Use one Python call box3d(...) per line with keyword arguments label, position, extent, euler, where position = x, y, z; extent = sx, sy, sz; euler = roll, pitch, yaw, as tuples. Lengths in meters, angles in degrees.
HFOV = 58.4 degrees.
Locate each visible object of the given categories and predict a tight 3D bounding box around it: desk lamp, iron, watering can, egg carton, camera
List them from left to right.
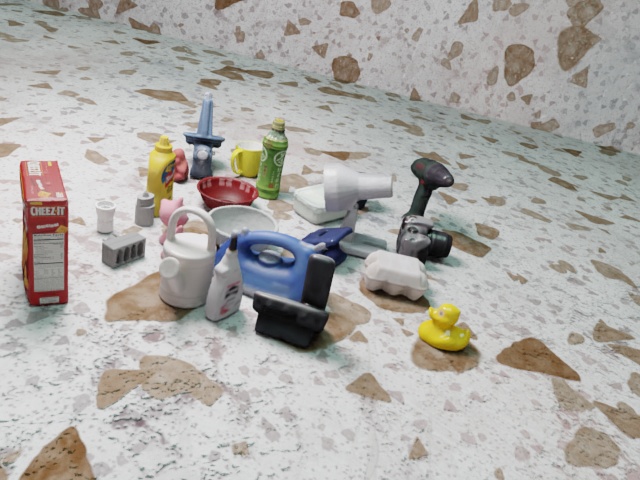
box3d(label="watering can", position=(-0.248, 0.029, 1.087), extent=(0.101, 0.194, 0.172), euler=(6, 29, -13))
box3d(label="iron", position=(-0.112, 0.037, 1.190), extent=(0.258, 0.141, 0.119), euler=(15, 28, 4))
box3d(label="desk lamp", position=(0.090, -0.078, 1.415), extent=(0.203, 0.213, 0.118), euler=(13, 28, 0))
box3d(label="egg carton", position=(0.174, 0.080, 1.315), extent=(0.150, 0.069, 0.107), euler=(12, 28, -2))
box3d(label="camera", position=(0.271, 0.001, 1.470), extent=(0.137, 0.101, 0.143), euler=(13, 28, -1))

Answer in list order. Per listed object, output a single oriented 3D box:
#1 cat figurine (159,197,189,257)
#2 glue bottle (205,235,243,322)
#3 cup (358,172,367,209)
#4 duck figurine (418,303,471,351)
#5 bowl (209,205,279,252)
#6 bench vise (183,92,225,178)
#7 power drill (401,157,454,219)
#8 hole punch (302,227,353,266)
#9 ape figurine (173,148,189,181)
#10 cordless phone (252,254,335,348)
box3d(label="cat figurine", position=(-0.318, -0.036, 1.259), extent=(0.067, 0.118, 0.127), euler=(0, 31, -24))
box3d(label="glue bottle", position=(-0.172, 0.067, 1.073), extent=(0.037, 0.173, 0.078), euler=(26, 31, 24))
box3d(label="cup", position=(0.127, -0.140, 1.673), extent=(0.118, 0.095, 0.091), euler=(7, 28, -11))
box3d(label="duck figurine", position=(0.260, 0.171, 1.167), extent=(0.104, 0.086, 0.077), euler=(18, 28, 8))
box3d(label="bowl", position=(-0.181, -0.012, 1.322), extent=(0.167, 0.075, 0.167), euler=(11, 28, -5))
box3d(label="bench vise", position=(-0.317, -0.298, 1.633), extent=(0.122, 0.220, 0.206), euler=(-4, 32, -29))
box3d(label="power drill", position=(0.299, -0.128, 1.605), extent=(0.076, 0.208, 0.229), euler=(5, 29, -14))
box3d(label="hole punch", position=(0.012, 0.005, 1.359), extent=(0.101, 0.091, 0.109), euler=(24, 30, 20))
box3d(label="ape figurine", position=(-0.393, -0.209, 1.572), extent=(0.076, 0.092, 0.077), euler=(-12, 37, -39))
box3d(label="cordless phone", position=(-0.046, 0.094, 1.068), extent=(0.147, 0.185, 0.094), euler=(14, 28, 2))
